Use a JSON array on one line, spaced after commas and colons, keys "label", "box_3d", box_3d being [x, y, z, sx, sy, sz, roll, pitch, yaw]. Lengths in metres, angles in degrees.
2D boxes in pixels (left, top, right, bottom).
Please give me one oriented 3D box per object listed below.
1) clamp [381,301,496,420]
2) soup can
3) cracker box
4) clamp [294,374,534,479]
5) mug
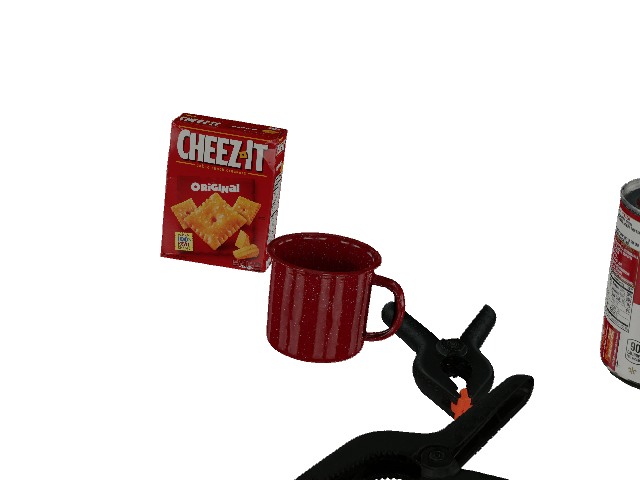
[{"label": "clamp", "box_3d": [0.137, 0.113, 1.066, 0.120, 0.039, 0.171, -8, 36, -9]}, {"label": "soup can", "box_3d": [0.190, 0.024, 0.575, 0.068, 0.102, 0.068, 0, 25, 0]}, {"label": "cracker box", "box_3d": [-0.146, -0.069, 1.590, 0.164, 0.214, 0.072, 10, 19, 7]}, {"label": "clamp", "box_3d": [0.080, 0.151, 0.718, 0.210, 0.036, 0.164, -5, 28, -4]}, {"label": "mug", "box_3d": [0.011, 0.049, 0.864, 0.117, 0.081, 0.093, 10, 20, 10]}]
